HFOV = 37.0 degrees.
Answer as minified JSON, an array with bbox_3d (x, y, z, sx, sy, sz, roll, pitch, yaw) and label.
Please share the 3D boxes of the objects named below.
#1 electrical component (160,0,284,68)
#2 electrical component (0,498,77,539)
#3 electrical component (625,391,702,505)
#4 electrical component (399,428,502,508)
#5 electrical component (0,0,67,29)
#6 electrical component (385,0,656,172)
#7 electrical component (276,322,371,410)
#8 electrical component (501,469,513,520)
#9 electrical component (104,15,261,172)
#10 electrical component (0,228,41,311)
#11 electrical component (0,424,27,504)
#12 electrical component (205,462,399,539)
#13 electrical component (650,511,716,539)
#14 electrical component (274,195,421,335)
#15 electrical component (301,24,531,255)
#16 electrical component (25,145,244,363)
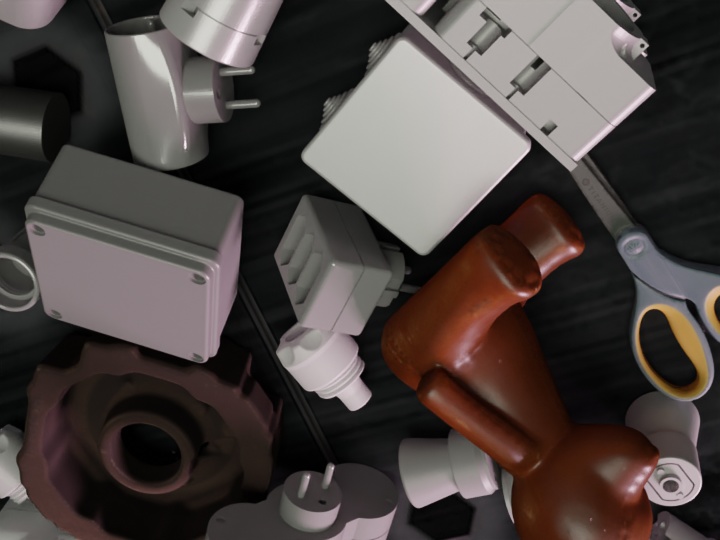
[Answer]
[{"bbox_3d":[-0.069,-0.140,0.559,0.055,0.055,0.047,31,115,-6],"label":"electrical component"},{"bbox_3d":[-0.213,0.196,0.759,0.095,0.059,0.053,4,118,9],"label":"electrical component"},{"bbox_3d":[0.180,0.107,0.633,0.044,0.065,0.044,5,118,9],"label":"electrical component"},{"bbox_3d":[0.057,0.123,0.677,0.055,0.045,0.045,-15,113,17],"label":"electrical component"},{"bbox_3d":[-0.195,-0.176,0.553,0.095,0.053,0.059,24,140,-5],"label":"electrical component"},{"bbox_3d":[0.054,-0.146,0.502,0.186,0.105,0.060,40,117,-11],"label":"electrical component"},{"bbox_3d":[-0.018,0.059,0.659,0.043,0.043,0.062,-32,109,24],"label":"electrical component"},{"bbox_3d":[0.121,0.134,0.670,0.055,0.045,0.045,-15,113,18],"label":"electrical component"},{"bbox_3d":[-0.094,-0.098,0.591,0.079,0.043,0.077,-2,117,12],"label":"electrical component"},{"bbox_3d":[-0.207,-0.002,0.662,0.040,0.046,0.040,5,118,9],"label":"electrical component"},{"bbox_3d":[-0.234,0.141,0.743,0.043,0.043,0.062,-38,105,25],"label":"electrical component"},{"bbox_3d":[-0.033,0.150,0.667,0.052,0.138,0.073,39,127,37],"label":"electrical component"},{"bbox_3d":[0.204,0.180,0.682,0.046,0.040,0.040,36,118,-2],"label":"electrical component"},{"bbox_3d":[0.000,0.000,0.617,0.077,0.065,0.047,11,124,-28],"label":"electrical component"},{"bbox_3d":[0.032,-0.072,0.578,0.100,0.048,0.099,38,118,-10],"label":"electrical component"},{"bbox_3d":[-0.127,-0.007,0.617,0.109,0.056,0.108,17,147,2],"label":"electrical component"}]
